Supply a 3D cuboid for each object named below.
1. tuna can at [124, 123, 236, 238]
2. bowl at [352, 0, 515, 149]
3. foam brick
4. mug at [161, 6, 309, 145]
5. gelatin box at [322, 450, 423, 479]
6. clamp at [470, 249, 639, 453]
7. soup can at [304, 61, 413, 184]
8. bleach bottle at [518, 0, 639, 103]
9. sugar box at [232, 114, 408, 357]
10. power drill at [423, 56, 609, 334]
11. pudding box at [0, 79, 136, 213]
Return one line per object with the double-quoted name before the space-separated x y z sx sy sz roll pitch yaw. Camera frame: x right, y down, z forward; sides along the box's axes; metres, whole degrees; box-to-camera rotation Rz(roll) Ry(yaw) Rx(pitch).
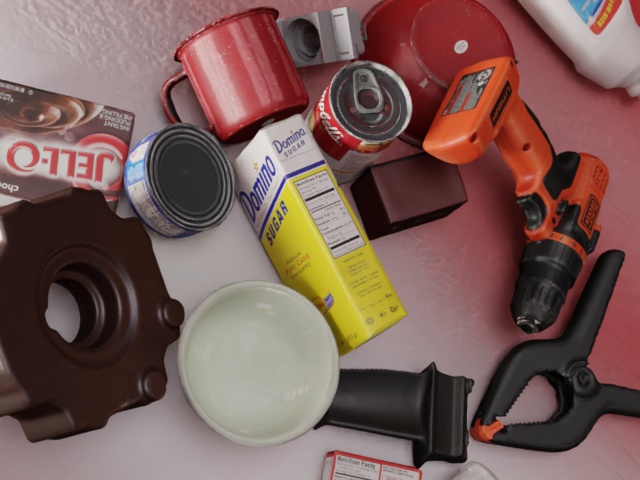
"tuna can" -0.108 -0.045 0.824 0.086 0.034 0.086 16 67 -41
"bowl" 0.112 -0.160 0.937 0.162 0.055 0.162 5 72 -16
"foam brick" 0.074 -0.039 0.888 0.078 0.053 0.051 -17 79 -21
"mug" -0.070 -0.124 0.855 0.117 0.093 0.081 -24 86 3
"gelatin box" 0.034 0.210 0.809 0.073 0.030 0.089 15 69 -12
"clamp" 0.221 0.124 0.892 0.209 0.036 0.164 -32 85 -22
"soup can" 0.025 -0.092 0.861 0.068 0.102 0.068 5 72 -16
"bleach bottle" 0.236 -0.239 0.999 0.102 0.068 0.251 -39 90 -24
"sugar box" -0.006 0.001 0.827 0.048 0.093 0.176 -27 83 -29
"power drill" 0.163 -0.041 0.878 0.187 0.057 0.184 48 52 -30
"pudding box" -0.204 -0.064 0.814 0.113 0.039 0.090 12 70 -14
